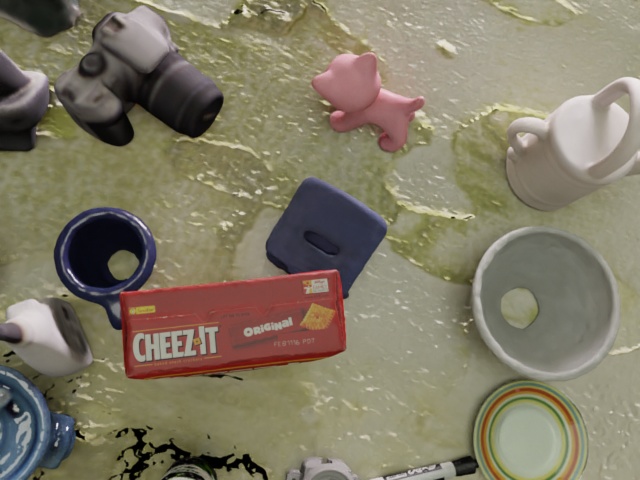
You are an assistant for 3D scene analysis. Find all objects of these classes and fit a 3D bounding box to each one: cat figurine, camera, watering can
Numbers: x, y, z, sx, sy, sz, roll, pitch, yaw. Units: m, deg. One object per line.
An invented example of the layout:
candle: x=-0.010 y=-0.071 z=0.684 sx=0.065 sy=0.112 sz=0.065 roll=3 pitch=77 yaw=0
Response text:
cat figurine: x=0.055 y=-0.162 z=0.637 sx=0.128 sy=0.117 sz=0.067 roll=18 pitch=76 yaw=-3
camera: x=-0.184 y=-0.164 z=0.614 sx=0.137 sy=0.100 sz=0.143 roll=36 pitch=76 yaw=1
watering can: x=0.296 y=-0.104 z=0.619 sx=0.173 sy=0.194 sz=0.101 roll=-8 pitch=79 yaw=-9

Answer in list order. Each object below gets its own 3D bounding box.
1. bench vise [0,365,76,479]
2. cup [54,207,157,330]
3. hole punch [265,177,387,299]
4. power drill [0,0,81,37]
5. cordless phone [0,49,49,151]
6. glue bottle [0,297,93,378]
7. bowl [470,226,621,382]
bench vise: x=-0.330 y=0.163 z=0.465 sx=0.207 sy=0.219 sz=0.121 roll=0 pitch=78 yaw=-7
cup: x=-0.202 y=0.034 z=0.573 sx=0.092 sy=0.095 sz=0.118 roll=-15 pitch=80 yaw=-10
hole punch: x=0.006 y=0.002 z=0.610 sx=0.108 sy=0.091 sz=0.101 roll=31 pitch=76 yaw=0
power drill: x=-0.328 y=-0.304 z=0.569 sx=0.229 sy=0.208 sz=0.076 roll=24 pitch=76 yaw=-2
cordless phone: x=-0.356 y=-0.158 z=0.546 sx=0.147 sy=0.185 sz=0.094 roll=-4 pitch=79 yaw=-8
glue bottle: x=-0.253 y=0.085 z=0.515 sx=0.037 sy=0.173 sz=0.078 roll=-23 pitch=82 yaw=-11
bowl: x=0.236 y=0.072 z=0.635 sx=0.167 sy=0.074 sz=0.167 roll=2 pitch=78 yaw=-7
